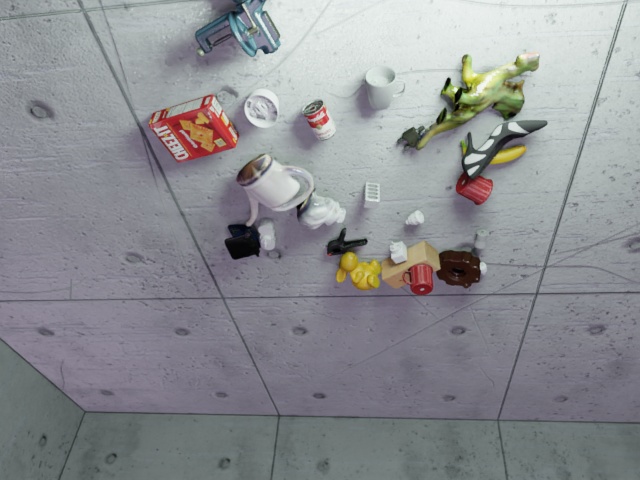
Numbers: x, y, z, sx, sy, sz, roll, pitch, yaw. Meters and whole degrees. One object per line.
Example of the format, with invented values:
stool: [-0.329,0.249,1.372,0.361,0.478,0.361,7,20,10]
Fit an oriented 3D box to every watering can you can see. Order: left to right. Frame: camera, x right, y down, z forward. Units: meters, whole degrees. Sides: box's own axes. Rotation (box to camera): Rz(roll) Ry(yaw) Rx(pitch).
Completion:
watering can: [-0.186,-0.160,1.702,0.344,0.106,0.221,-27,129,32]

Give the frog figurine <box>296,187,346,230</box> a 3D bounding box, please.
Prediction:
frog figurine: [0.005,-0.088,1.757,0.159,0.125,0.135,33,114,-12]

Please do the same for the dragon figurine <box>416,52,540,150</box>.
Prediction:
dragon figurine: [0.446,-0.367,1.409,0.242,0.125,0.402,7,149,-15]
